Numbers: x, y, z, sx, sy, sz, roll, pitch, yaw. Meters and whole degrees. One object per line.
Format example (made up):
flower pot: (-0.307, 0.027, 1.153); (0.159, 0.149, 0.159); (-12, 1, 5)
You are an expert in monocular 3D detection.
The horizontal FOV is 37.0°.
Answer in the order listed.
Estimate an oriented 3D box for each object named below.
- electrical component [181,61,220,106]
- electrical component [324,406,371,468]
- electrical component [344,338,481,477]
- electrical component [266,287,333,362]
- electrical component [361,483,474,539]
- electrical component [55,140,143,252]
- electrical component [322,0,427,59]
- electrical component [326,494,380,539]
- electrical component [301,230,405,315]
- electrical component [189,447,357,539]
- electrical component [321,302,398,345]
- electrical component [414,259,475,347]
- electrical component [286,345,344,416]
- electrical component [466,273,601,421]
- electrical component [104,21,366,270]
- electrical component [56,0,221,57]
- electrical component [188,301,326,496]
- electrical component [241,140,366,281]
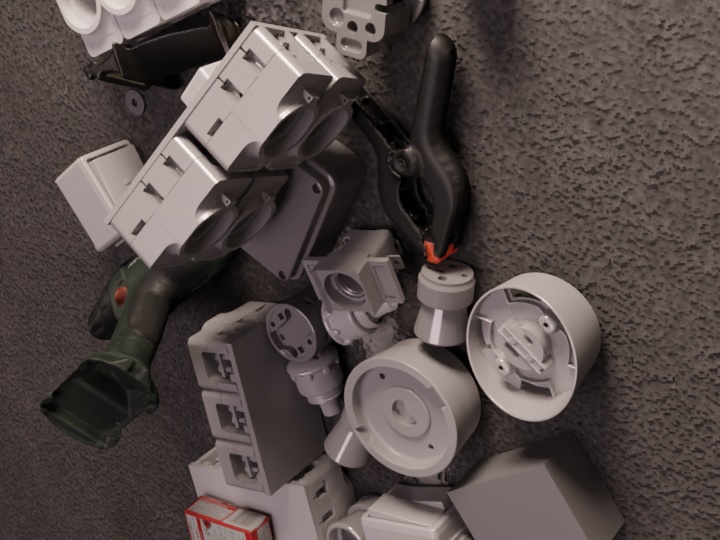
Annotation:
electrical component: (-0.103, -0.131, 0.864); (0.047, 0.083, 0.075); (50, 133, 6)
electrical component: (-0.002, 0.137, 0.952); (0.044, 0.044, 0.065); (34, 124, 20)
electrical component: (0.048, 0.108, 0.884); (0.108, 0.060, 0.108); (17, 122, 30)
electrical component: (-0.046, 0.045, 0.935); (0.055, 0.047, 0.055); (18, 122, 31)
electrical component: (0.058, 0.225, 0.935); (0.096, 0.062, 0.061); (0, 112, 38)
electrical component: (-0.226, -0.066, 1.008); (0.061, 0.062, 0.096); (-29, 93, 43)
electrical component: (0.012, -0.195, 0.760); (0.058, 0.057, 0.078); (22, 124, 28)
electrical component: (0.003, 0.238, 0.989); (0.045, 0.055, 0.045); (18, 122, 31)
electrical component: (0.000, 0.000, 0.861); (0.081, 0.063, 0.042); (1, 128, 32)
electrical component: (-0.082, 0.221, 1.042); (0.150, 0.062, 0.089); (1, 113, 38)
electrical component: (0.002, 0.033, 0.894); (0.062, 0.048, 0.048); (-21, 98, 35)
electrical component: (0.066, 0.025, 0.839); (0.045, 0.045, 0.055); (20, 123, 29)
electrical component: (-0.034, 0.100, 0.957); (0.048, 0.048, 0.062); (-2, 118, 39)
electrical component: (0.126, 0.054, 0.793); (0.099, 0.064, 0.099); (18, 122, 31)
electrical component: (-0.087, -0.084, 0.784); (0.060, 0.105, 0.186); (47, 113, 13)
electrical component: (-0.180, -0.242, 0.882); (0.150, 0.062, 0.089); (-13, 104, 41)
electrical component: (-0.093, 0.113, 0.977); (0.062, 0.089, 0.150); (3, 114, 37)
electrical component: (-0.054, -0.057, 0.882); (0.078, 0.057, 0.113); (38, 130, 17)
